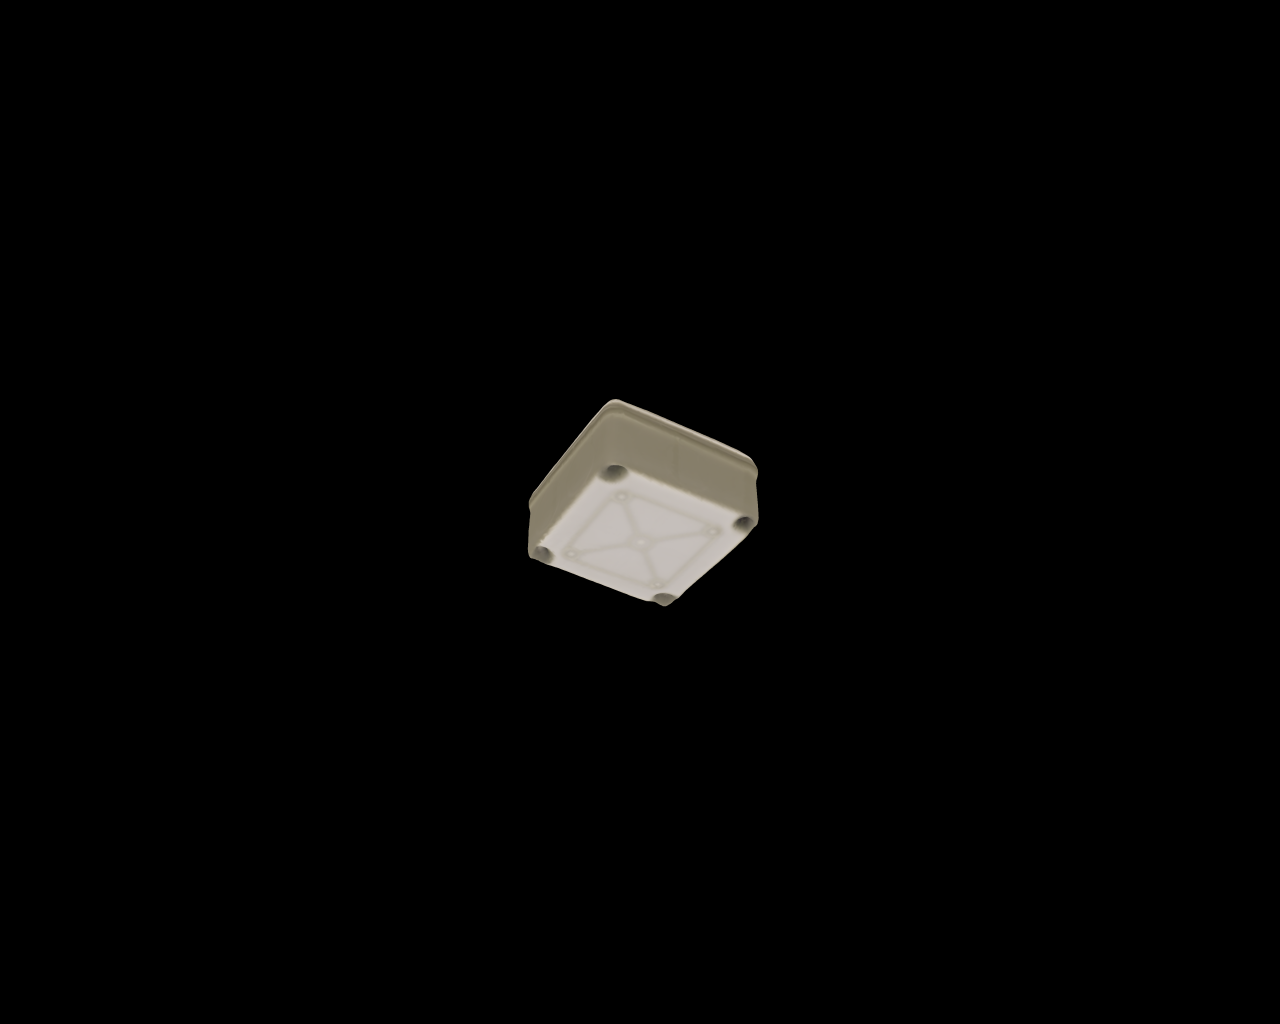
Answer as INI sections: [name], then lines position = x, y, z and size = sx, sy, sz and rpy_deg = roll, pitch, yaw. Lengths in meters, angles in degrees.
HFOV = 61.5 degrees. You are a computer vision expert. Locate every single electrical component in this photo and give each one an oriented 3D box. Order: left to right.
[electrical component]
position = 0.001, -0.003, 0.650
size = 0.109, 0.056, 0.108
rpy_deg = 22, -45, -24
